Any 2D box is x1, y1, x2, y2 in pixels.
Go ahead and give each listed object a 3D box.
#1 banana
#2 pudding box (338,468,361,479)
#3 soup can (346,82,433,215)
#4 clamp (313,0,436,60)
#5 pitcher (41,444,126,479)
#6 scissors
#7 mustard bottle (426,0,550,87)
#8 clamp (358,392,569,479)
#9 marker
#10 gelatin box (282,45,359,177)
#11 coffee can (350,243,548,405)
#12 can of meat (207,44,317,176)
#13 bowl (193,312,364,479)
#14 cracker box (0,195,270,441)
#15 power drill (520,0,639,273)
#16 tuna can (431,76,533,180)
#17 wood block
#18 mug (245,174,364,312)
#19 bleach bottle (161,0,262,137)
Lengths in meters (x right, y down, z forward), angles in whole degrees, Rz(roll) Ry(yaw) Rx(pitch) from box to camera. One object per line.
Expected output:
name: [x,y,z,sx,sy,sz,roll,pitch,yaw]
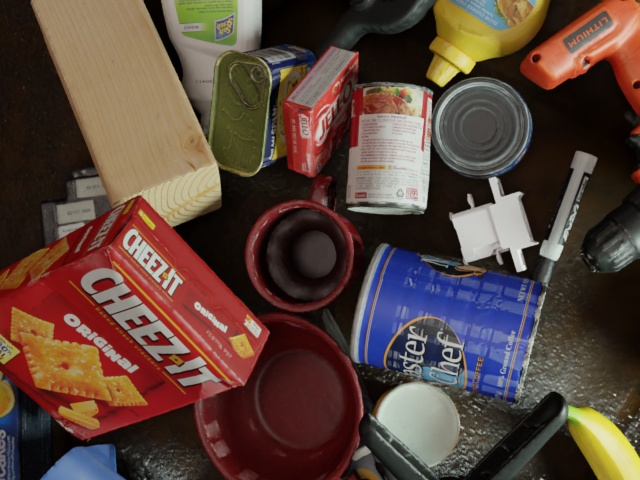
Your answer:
banana: [0.246,0.213,0.864,0.037,0.069,0.198,-32,84,46]
pudding box: [0.006,0.263,0.924,0.114,0.039,0.090,-36,83,23]
soup can: [0.057,-0.074,0.887,0.068,0.068,0.102,3,87,13]
clamp: [0.033,-0.217,0.909,0.172,0.039,0.120,-22,87,30]
pitcher: [-0.160,0.306,0.925,0.243,0.145,0.149,33,103,8]
scissors: [0.029,0.168,0.940,0.096,0.016,0.202,-38,82,11]
mustard bottle: [0.150,-0.211,0.887,0.096,0.058,0.192,37,98,19]
clamp: [0.100,0.207,0.860,0.164,0.036,0.210,2,122,-11]
marker: [0.203,-0.015,0.896,0.020,0.020,0.121,21,95,12]
gelatin box: [0.003,-0.108,0.895,0.030,0.089,0.073,19,139,19]
coffee can: [0.106,0.068,0.877,0.140,0.102,0.103,14,93,13]
can of meat: [-0.045,-0.113,0.908,0.058,0.083,0.102,19,115,28]
bowl: [-0.028,0.141,0.925,0.162,0.055,0.162,0,90,24]
cracker box: [-0.177,0.075,0.886,0.214,0.072,0.164,-23,119,36]
power drill: [0.246,-0.089,0.857,0.184,0.057,0.188,-36,84,-2]
tuna can: [0.136,-0.095,0.904,0.086,0.033,0.086,0,90,13]
wood block: [-0.164,-0.116,0.913,0.090,0.090,0.206,-22,70,-10]
mug: [-0.006,0.001,0.914,0.093,0.081,0.117,11,93,13]
bleach bottle: [-0.102,-0.217,0.947,0.103,0.068,0.251,-1,92,14]
